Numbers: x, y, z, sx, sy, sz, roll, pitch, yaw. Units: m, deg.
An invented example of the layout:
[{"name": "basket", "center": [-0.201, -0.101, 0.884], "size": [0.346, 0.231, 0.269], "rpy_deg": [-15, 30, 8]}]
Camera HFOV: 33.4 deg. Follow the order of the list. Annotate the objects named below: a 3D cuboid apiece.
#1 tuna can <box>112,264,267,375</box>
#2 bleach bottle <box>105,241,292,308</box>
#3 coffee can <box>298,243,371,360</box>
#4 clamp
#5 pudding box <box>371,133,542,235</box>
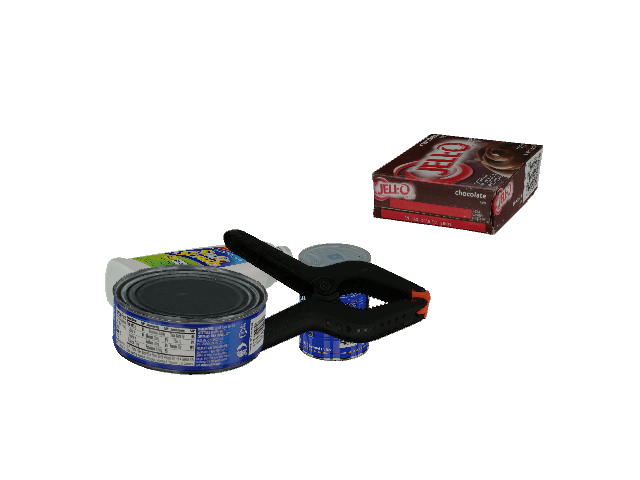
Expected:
[{"name": "tuna can", "center": [-0.073, 0.043, 0.596], "size": [0.086, 0.034, 0.086], "rpy_deg": [4, 17, -1]}, {"name": "bleach bottle", "center": [-0.141, 0.041, 1.354], "size": [0.250, 0.068, 0.103], "rpy_deg": [-15, 29, -43]}, {"name": "coffee can", "center": [0.020, 0.087, 1.522], "size": [0.103, 0.140, 0.103], "rpy_deg": [0, 20, 0]}, {"name": "clamp", "center": [-0.003, 0.062, 1.011], "size": [0.210, 0.036, 0.164], "rpy_deg": [8, 45, 2]}, {"name": "pudding box", "center": [0.099, -0.043, 0.761], "size": [0.090, 0.039, 0.113], "rpy_deg": [10, 22, 25]}]
